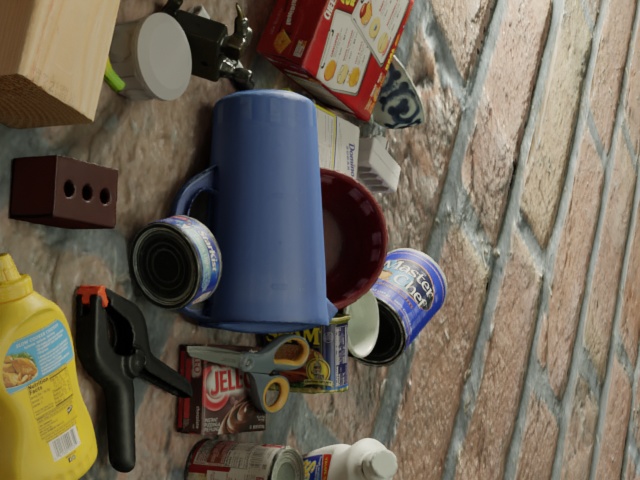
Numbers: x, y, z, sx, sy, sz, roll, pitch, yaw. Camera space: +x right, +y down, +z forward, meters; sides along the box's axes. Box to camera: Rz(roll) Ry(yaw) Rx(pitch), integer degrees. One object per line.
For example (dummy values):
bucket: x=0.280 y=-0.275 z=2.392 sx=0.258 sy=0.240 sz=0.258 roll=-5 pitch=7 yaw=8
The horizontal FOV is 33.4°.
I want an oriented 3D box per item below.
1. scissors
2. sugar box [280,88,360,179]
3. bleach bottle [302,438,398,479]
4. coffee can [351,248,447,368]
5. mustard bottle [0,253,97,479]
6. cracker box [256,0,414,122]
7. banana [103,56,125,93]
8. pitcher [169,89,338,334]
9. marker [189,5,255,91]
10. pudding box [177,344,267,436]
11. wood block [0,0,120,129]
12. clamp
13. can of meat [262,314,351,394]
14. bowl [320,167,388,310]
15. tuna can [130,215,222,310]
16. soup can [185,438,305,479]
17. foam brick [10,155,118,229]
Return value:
scissors: x=-0.075 y=0.139 z=1.065 sx=0.201 sy=0.016 sz=0.096 roll=-5 pitch=110 yaw=-56
sugar box: x=-0.012 y=-0.109 z=1.254 sx=0.176 sy=0.048 sz=0.093 roll=21 pitch=71 yaw=-62
bleach bottle: x=0.013 y=0.251 z=1.097 sx=0.068 sy=0.251 sz=0.102 roll=27 pitch=57 yaw=-11
coffee can: x=0.091 y=0.085 z=1.367 sx=0.140 sy=0.103 sz=0.103 roll=-41 pitch=124 yaw=-53
mustard bottle: x=-0.234 y=0.104 z=0.846 sx=0.096 sy=0.058 sz=0.191 roll=-31 pitch=115 yaw=-57
cracker box: x=0.023 y=-0.249 z=1.233 sx=0.213 sy=0.072 sz=0.164 roll=25 pitch=86 yaw=-65
banana: x=-0.193 y=-0.231 z=0.941 sx=0.069 sy=0.037 sz=0.198 roll=19 pitch=74 yaw=-43
pitcher: x=-0.066 y=-0.026 z=1.090 sx=0.149 sy=0.145 sz=0.243 roll=24 pitch=64 yaw=-70
marker: x=-0.102 y=-0.198 z=1.126 sx=0.121 sy=0.020 sz=0.020 roll=54 pitch=45 yaw=-45
pudding box: x=-0.099 y=0.153 z=1.098 sx=0.113 sy=0.039 sz=0.090 roll=12 pitch=78 yaw=-59
wood block: x=-0.220 y=-0.202 z=0.850 sx=0.090 sy=0.091 sz=0.206 roll=34 pitch=60 yaw=-56
clamp: x=-0.180 y=0.121 z=0.961 sx=0.171 sy=0.039 sz=0.120 roll=63 pitch=33 yaw=-31
can of meat: x=-0.017 y=0.124 z=1.181 sx=0.057 sy=0.102 sz=0.084 roll=-4 pitch=94 yaw=-61
bowl: x=-0.008 y=0.001 z=1.198 sx=0.055 sy=0.162 sz=0.162 roll=163 pitch=-71 yaw=-75
tuna can: x=-0.135 y=0.021 z=0.993 sx=0.033 sy=0.086 sz=0.086 roll=-20 pitch=106 yaw=-57
soup can: x=-0.075 y=0.237 z=1.073 sx=0.068 sy=0.102 sz=0.068 roll=5 pitch=84 yaw=-60
foam brick: x=-0.213 y=-0.038 z=0.894 sx=0.078 sy=0.051 sz=0.053 roll=11 pitch=80 yaw=-60
